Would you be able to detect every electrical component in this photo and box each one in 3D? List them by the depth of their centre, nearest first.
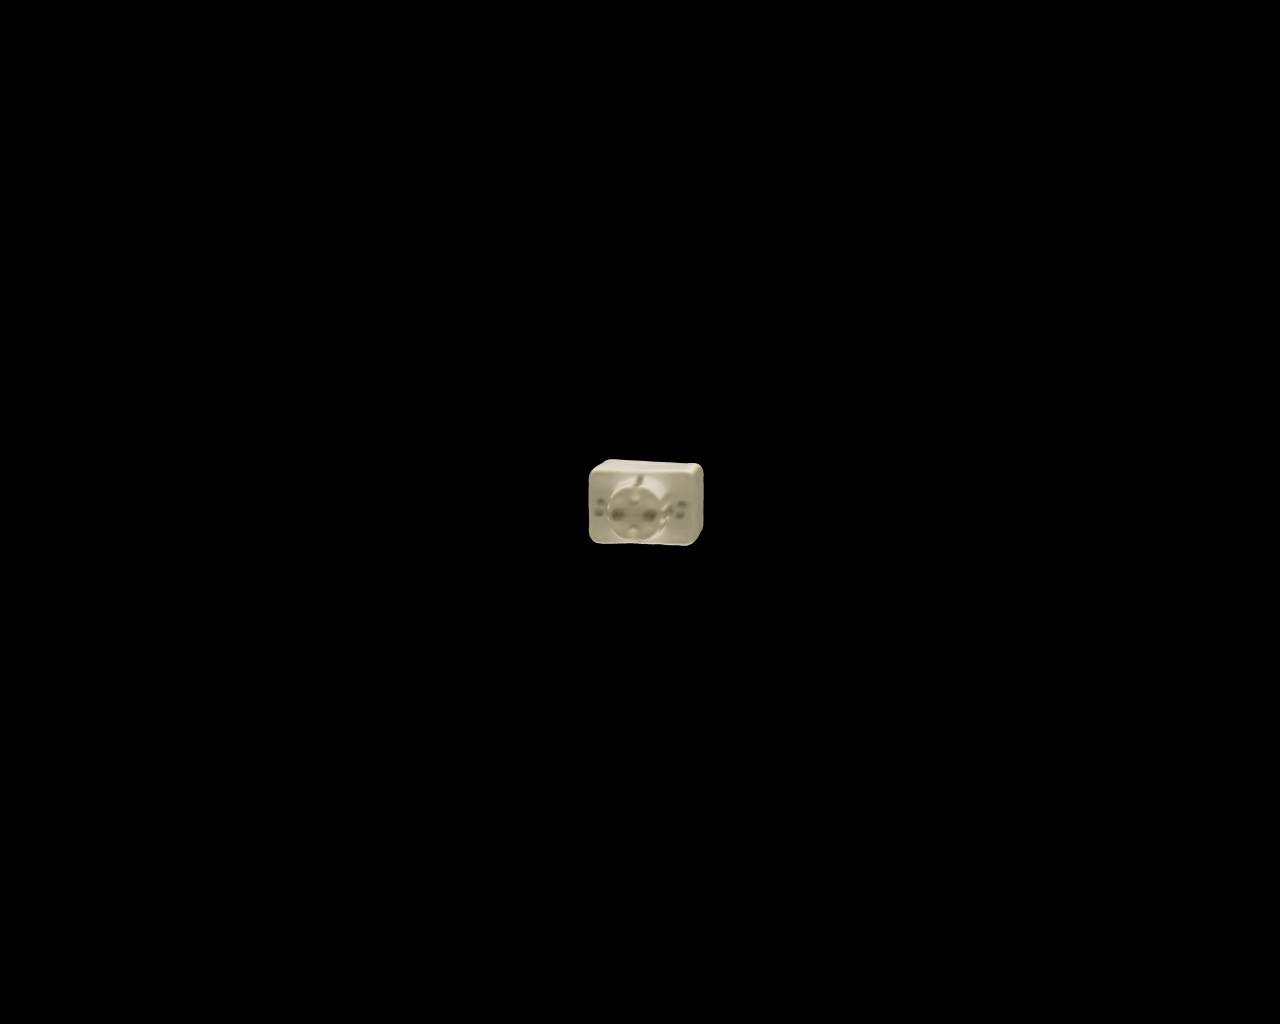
[{"bbox_3d":[0.001,-0.003,0.650,0.066,0.047,0.077,2,12,12],"label":"electrical component"}]
